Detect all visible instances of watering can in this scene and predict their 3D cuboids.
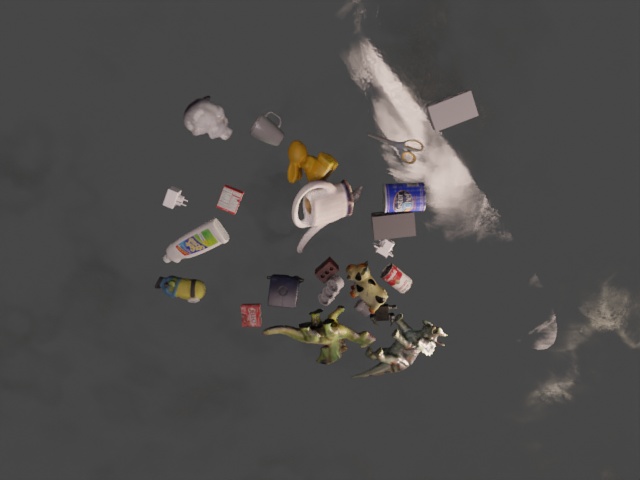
[{"bbox_3d":[0.006,-0.091,1.817,0.225,0.106,0.339,-16,143,-16],"label":"watering can"}]

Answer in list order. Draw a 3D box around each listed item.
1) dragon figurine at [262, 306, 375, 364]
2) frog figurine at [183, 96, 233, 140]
[{"bbox_3d":[0.005,0.390,1.979,0.410,0.124,0.238,-12,114,7],"label":"dragon figurine"},{"bbox_3d":[-0.377,-0.397,1.741,0.138,0.122,0.159,-40,91,-7],"label":"frog figurine"}]
